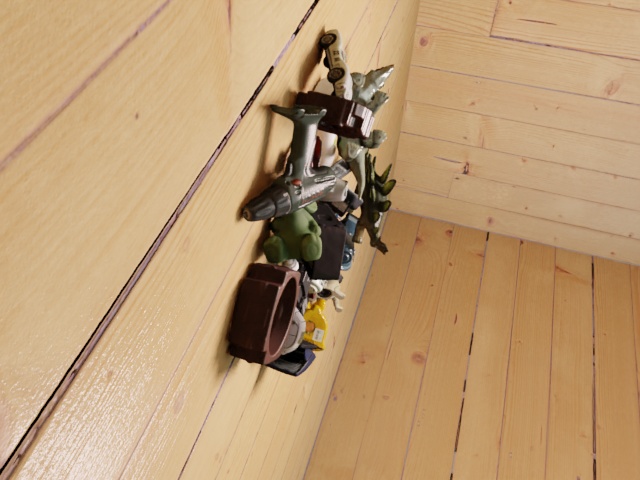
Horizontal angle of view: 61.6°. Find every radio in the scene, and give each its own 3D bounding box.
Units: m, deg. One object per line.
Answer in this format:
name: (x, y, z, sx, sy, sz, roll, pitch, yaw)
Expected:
radio: (-0.003, -0.004, 1.309, 0.230, 0.073, 0.131, -122, -142, -65)

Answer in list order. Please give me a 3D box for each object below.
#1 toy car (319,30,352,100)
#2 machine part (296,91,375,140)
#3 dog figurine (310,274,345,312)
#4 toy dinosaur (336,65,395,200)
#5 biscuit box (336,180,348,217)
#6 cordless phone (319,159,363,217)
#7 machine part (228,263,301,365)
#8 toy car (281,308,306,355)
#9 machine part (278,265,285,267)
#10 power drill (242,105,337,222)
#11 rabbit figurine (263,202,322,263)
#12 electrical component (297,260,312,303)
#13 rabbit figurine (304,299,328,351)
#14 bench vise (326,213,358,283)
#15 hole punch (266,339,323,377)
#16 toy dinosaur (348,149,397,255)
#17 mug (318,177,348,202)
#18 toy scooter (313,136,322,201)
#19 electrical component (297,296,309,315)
toy car: (0.038, -0.380, 1.184, 0.073, 0.056, 0.202, 74, 5, -58)
machine part: (0.029, -0.261, 1.143, 0.179, 0.179, 0.056, 0, 106, -79)
dog figurine: (0.027, 0.134, 1.860, 0.172, 0.121, 0.191, 96, -1, -48)
toy dinosaur: (0.098, -0.296, 1.427, 0.192, 0.131, 0.404, 159, -56, -80)
biscuit box: (0.030, -0.101, 1.623, 0.062, 0.059, 0.203, 90, 17, -49)
cordless phone: (0.076, -0.160, 1.508, 0.184, 0.147, 0.088, -44, 167, -46)
machine part: (-0.115, 0.152, 1.138, 0.201, 0.087, 0.201, 21, 82, -78)
toy car: (-0.088, 0.219, 1.315, 0.109, 0.103, 0.161, 41, 61, -77)
machine part: (-0.084, 0.106, 1.317, 0.138, 0.039, 0.084, 63, 16, -76)
power drill: (-0.053, -0.149, 1.011, 0.232, 0.086, 0.207, -18, 113, -46)
rabbit figurine: (-0.051, -0.052, 1.149, 0.159, 0.121, 0.170, -57, 143, -69)
electrical component: (-0.055, 0.097, 1.447, 0.114, 0.058, 0.134, 79, 27, -61)
rabbit figurine: (-0.042, 0.254, 1.644, 0.173, 0.122, 0.162, 118, -21, -76)
bench vise: (0.041, 0.031, 1.678, 0.240, 0.129, 0.224, -51, -151, 28)
hole punch: (-0.077, 0.299, 1.415, 0.115, 0.142, 0.092, 20, 82, -65)
toy dinosaur: (0.150, -0.141, 1.581, 0.472, 0.105, 0.198, -101, -153, -45)
mug: (0.015, -0.137, 1.379, 0.109, 0.107, 0.080, 9, 93, -81)
toy scooter: (-0.029, -0.171, 1.206, 0.183, 0.075, 0.135, 82, 11, -69)
electrical component: (-0.065, 0.192, 1.544, 0.119, 0.048, 0.075, 90, 18, -46)
